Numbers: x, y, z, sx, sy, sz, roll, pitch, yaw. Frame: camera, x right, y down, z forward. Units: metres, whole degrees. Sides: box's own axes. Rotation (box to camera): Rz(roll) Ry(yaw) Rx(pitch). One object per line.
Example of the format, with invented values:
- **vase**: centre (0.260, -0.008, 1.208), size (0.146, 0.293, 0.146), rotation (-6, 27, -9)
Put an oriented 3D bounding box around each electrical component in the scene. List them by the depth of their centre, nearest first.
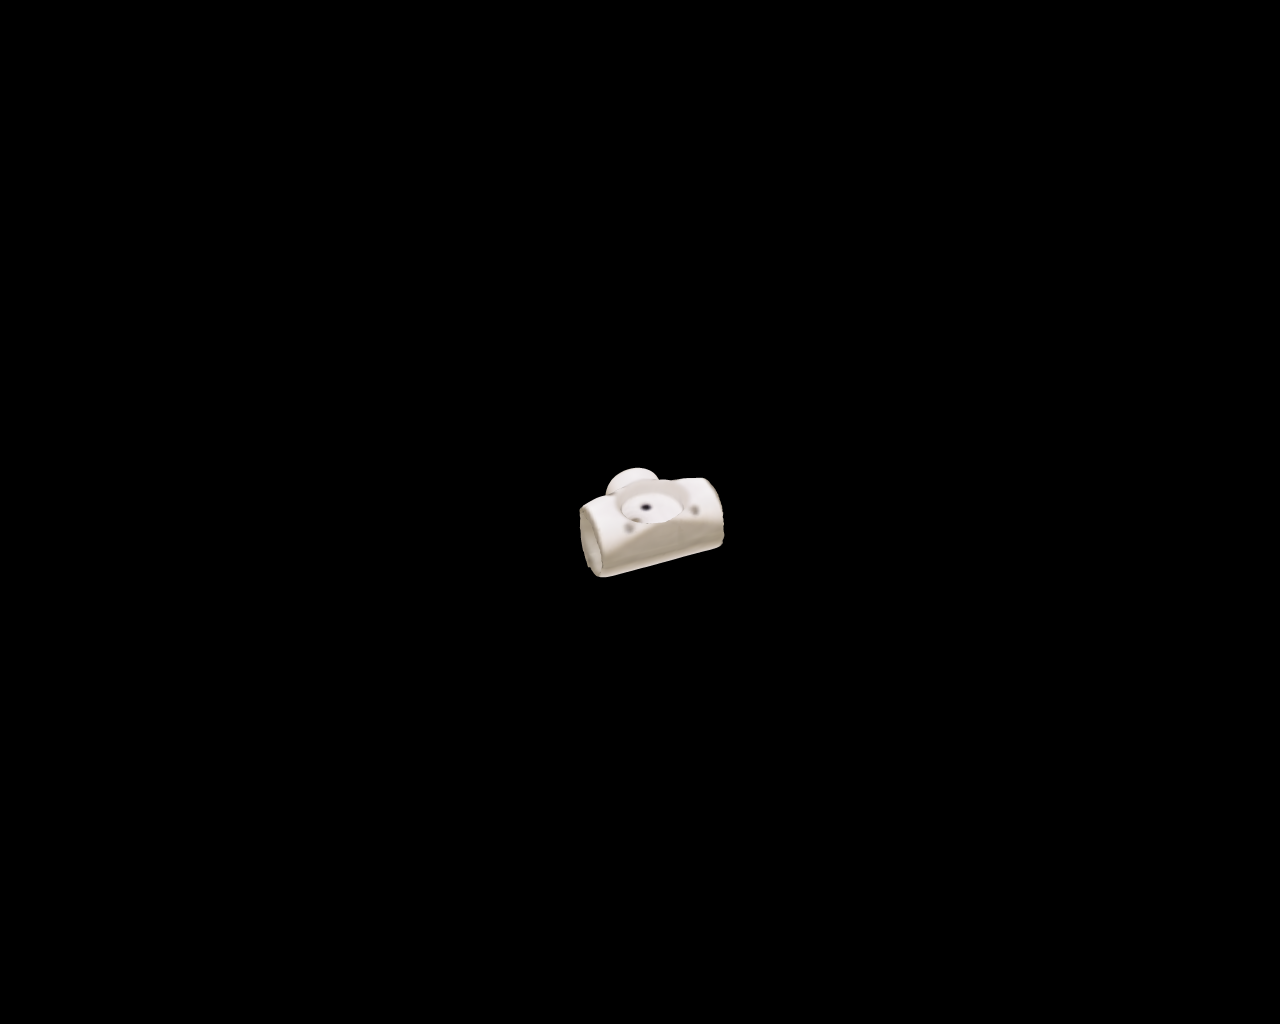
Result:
- **electrical component**: centre (0.001, -0.003, 0.650), size (0.077, 0.044, 0.079), rotation (-14, 44, -15)
